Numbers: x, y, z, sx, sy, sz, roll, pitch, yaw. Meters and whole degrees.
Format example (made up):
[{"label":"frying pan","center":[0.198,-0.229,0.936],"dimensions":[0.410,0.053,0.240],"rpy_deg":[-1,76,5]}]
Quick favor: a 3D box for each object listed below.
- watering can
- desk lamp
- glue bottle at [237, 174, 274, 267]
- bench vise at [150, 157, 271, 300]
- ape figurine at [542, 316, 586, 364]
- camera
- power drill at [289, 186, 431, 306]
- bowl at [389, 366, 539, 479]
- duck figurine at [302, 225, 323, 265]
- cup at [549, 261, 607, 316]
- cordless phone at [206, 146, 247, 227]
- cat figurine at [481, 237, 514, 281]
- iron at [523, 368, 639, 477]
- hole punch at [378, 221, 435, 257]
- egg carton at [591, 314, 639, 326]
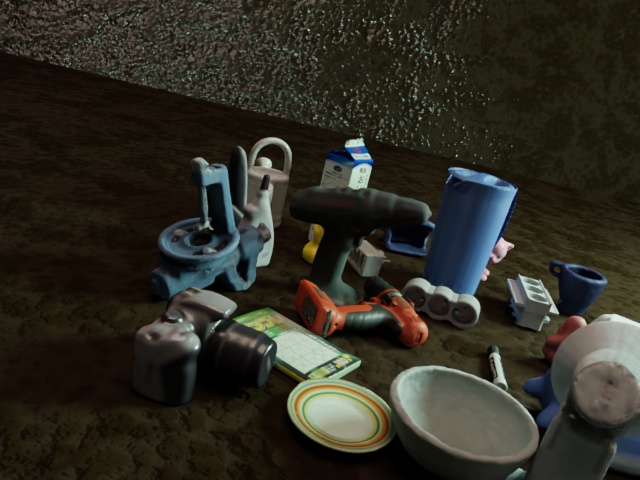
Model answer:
[{"label":"watering can","center":[-0.122,-0.133,1.262],"dimensions":[0.101,0.194,0.172],"rpy_deg":[-1,23,-35]},{"label":"desk lamp","center":[0.265,0.195,0.569],"dimensions":[0.117,0.213,0.204],"rpy_deg":[24,22,28]},{"label":"glue bottle","center":[-0.112,-0.035,1.024],"dimensions":[0.078,0.173,0.037],"rpy_deg":[-5,26,-42]},{"label":"bench vise","center":[-0.164,-0.025,0.890],"dimensions":[0.121,0.220,0.208],"rpy_deg":[20,20,19]},{"label":"ape figurine","center":[0.408,0.166,0.932],"dimensions":[0.078,0.092,0.076],"rpy_deg":[14,19,1]},{"label":"camera","center":[-0.127,0.124,0.677],"dimensions":[0.136,0.101,0.143],"rpy_deg":[18,20,12]},{"label":"power drill","center":[0.051,0.007,0.962],"dimensions":[0.229,0.208,0.076],"rpy_deg":[17,19,12]},{"label":"bowl","center":[0.151,0.217,0.642],"dimensions":[0.167,0.075,0.167],"rpy_deg":[12,19,-4]},{"label":"duck figurine","center":[0.010,0.004,1.131],"dimensions":[0.078,0.086,0.104],"rpy_deg":[5,21,-24]},{"label":"cup","center":[0.516,0.102,1.180],"dimensions":[0.092,0.095,0.117],"rpy_deg":[-6,27,-43]},{"label":"cordless phone","center":[-0.179,-0.107,1.165],"dimensions":[0.094,0.185,0.147],"rpy_deg":[2,22,-29]},{"label":"cat figurine","center":[0.353,0.022,1.263],"dimensions":[0.127,0.118,0.067],"rpy_deg":[20,20,19]},{"label":"iron","center":[0.406,0.210,0.730],"dimensions":[0.258,0.141,0.118],"rpy_deg":[14,19,2]},{"label":"hole punch","center":[0.199,-0.022,1.323],"dimensions":[0.109,0.091,0.101],"rpy_deg":[10,19,-9]},{"label":"egg carton","center":[0.542,0.187,0.997],"dimensions":[0.150,0.069,0.107],"rpy_deg":[23,21,27]}]
